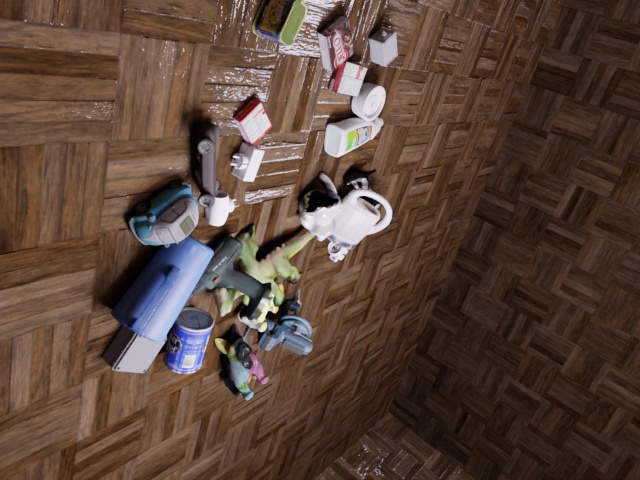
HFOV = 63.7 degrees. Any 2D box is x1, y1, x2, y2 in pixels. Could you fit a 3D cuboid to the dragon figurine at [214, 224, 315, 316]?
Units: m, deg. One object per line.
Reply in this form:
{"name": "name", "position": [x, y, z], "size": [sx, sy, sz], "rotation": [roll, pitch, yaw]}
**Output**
{"name": "dragon figurine", "position": [-0.161, 0.055, 1.477], "size": [0.417, 0.123, 0.237], "rotation": [-56, 144, -24]}

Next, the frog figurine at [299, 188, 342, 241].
{"name": "frog figurine", "position": [0.005, -0.079, 1.575], "size": [0.138, 0.124, 0.156], "rotation": [-37, 150, -11]}

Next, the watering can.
{"name": "watering can", "position": [0.082, -0.088, 1.695], "size": [0.345, 0.106, 0.221], "rotation": [22, 117, -34]}
